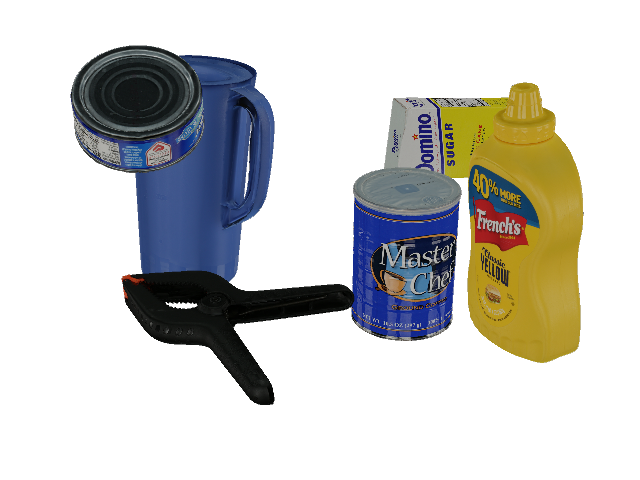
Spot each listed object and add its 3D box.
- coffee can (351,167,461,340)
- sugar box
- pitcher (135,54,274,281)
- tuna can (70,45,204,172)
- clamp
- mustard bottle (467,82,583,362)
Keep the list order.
[{"bbox_3d":[0.082,0.012,1.043,0.103,0.140,0.103,0,26,0],"label":"coffee can"},{"bbox_3d":[0.169,-0.123,1.278,0.176,0.093,0.048,-5,27,-20],"label":"sugar box"},{"bbox_3d":[-0.131,-0.070,1.146,0.145,0.243,0.149,0,22,-10],"label":"pitcher"},{"bbox_3d":[-0.119,-0.087,0.697,0.086,0.086,0.034,0,-36,-5],"label":"tuna can"},{"bbox_3d":[-0.084,0.064,0.965,0.210,0.036,0.164,19,37,29],"label":"clamp"},{"bbox_3d":[0.141,-0.016,0.744,0.058,0.192,0.096,-16,29,-22],"label":"mustard bottle"}]
